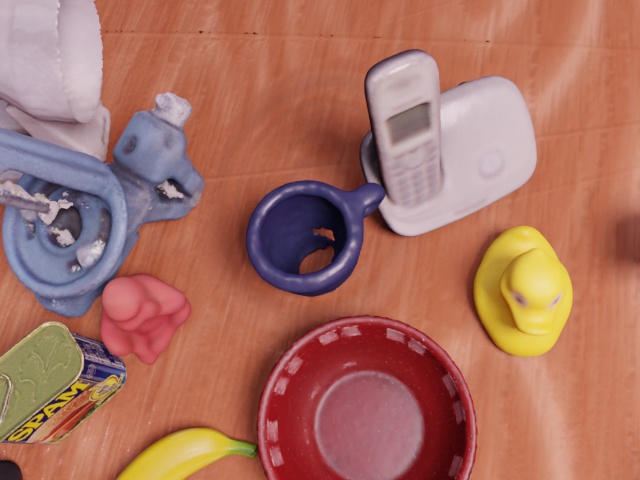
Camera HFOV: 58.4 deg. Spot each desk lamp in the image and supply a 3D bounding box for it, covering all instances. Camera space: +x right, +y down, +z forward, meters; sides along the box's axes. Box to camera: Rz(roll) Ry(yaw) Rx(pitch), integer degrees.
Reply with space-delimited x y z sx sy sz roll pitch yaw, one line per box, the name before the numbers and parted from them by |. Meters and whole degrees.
desk lamp | -0.267 -0.135 0.502 0.203 0.214 0.118 -4 69 8

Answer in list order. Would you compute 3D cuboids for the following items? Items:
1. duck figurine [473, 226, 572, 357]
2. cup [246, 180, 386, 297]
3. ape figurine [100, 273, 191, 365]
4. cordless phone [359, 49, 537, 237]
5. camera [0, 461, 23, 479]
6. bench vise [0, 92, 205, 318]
duck figurine | 0.162 0.033 0.444 0.077 0.086 0.104 1 70 9
cup | 0.004 0.002 0.474 0.118 0.095 0.091 -34 69 -4
ape figurine | -0.153 0.058 0.479 0.078 0.092 0.076 -16 68 3
cordless phone | 0.101 -0.088 0.444 0.147 0.185 0.094 -27 68 -2
camera | -0.325 0.184 0.455 0.143 0.101 0.137 -3 70 8
bench vise | -0.198 -0.052 0.458 0.121 0.220 0.207 16 73 14
